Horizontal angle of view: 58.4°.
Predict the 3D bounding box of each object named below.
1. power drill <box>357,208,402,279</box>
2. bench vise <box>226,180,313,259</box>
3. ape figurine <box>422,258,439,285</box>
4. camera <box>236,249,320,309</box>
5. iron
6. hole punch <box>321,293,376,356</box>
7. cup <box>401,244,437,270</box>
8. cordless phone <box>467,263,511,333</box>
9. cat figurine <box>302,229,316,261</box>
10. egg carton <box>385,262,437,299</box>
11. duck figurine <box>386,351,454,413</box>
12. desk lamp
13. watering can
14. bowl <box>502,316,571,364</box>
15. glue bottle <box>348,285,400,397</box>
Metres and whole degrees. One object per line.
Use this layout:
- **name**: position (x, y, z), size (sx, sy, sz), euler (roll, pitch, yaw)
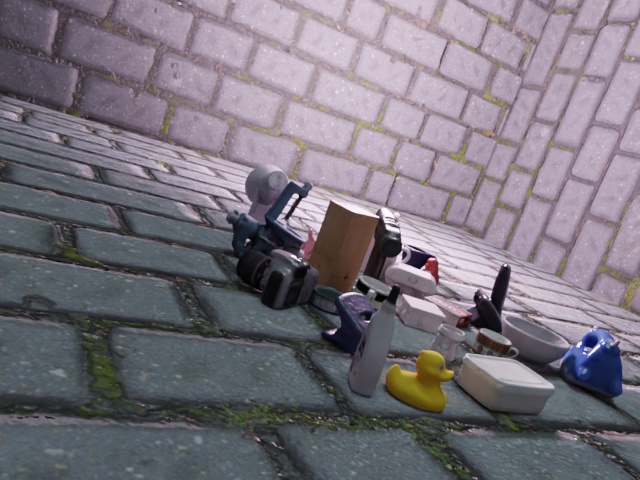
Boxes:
- **power drill**: position (0.146, 0.031, 1.461), size (0.076, 0.208, 0.229), euler (18, 11, -9)
- **bench vise**: position (-0.107, -0.048, 1.371), size (0.208, 0.220, 0.121), euler (11, 14, -40)
- **ape figurine**: position (0.341, 0.099, 1.785), size (0.076, 0.092, 0.078), euler (25, 12, 23)
- **camera**: position (-0.089, 0.065, 1.167), size (0.136, 0.101, 0.144), euler (25, 12, 25)
- **iron**: position (0.651, 0.271, 1.366), size (0.118, 0.141, 0.259), euler (22, 11, 9)
- **hole punch**: position (0.074, 0.154, 1.044), size (0.100, 0.091, 0.109), euler (26, 13, 30)
- **cup**: position (0.309, 0.075, 1.837), size (0.118, 0.095, 0.091), euler (18, 11, -9)
- **cordless phone**: position (0.473, 0.146, 1.547), size (0.094, 0.185, 0.147), euler (20, 11, 0)
- **cat figurine**: position (0.015, 0.006, 1.594), size (0.128, 0.118, 0.067), euler (15, 12, -26)
- **egg carton**: position (0.253, 0.116, 1.606), size (0.150, 0.069, 0.107), euler (21, 11, 5)
- **duck figurine**: position (0.163, 0.216, 0.914), size (0.104, 0.086, 0.077), euler (20, 11, 3)
- **desk lamp**: position (-0.147, -0.093, 1.537), size (0.118, 0.213, 0.203), euler (16, 11, -17)
- **watering can**: position (0.182, 0.008, 1.680), size (0.173, 0.194, 0.100), euler (17, 11, -14)
- **bowl**: position (0.510, 0.252, 1.384), size (0.167, 0.075, 0.167), euler (19, 11, -4)
- **glue bottle**: position (0.088, 0.148, 0.882), size (0.037, 0.173, 0.078), euler (18, 11, -9)
